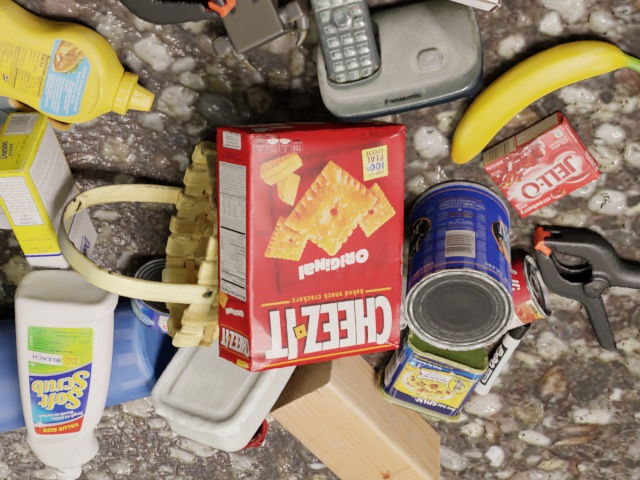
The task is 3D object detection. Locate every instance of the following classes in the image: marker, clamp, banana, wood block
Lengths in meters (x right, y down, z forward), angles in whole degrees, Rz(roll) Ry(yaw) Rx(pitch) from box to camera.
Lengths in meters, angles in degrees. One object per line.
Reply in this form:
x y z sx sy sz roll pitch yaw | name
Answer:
0.204 0.128 1.192 0.020 0.020 0.121 19 128 -7 | marker
0.283 0.048 1.106 0.171 0.039 0.120 27 118 -9 | clamp
-0.176 -0.241 0.936 0.210 0.036 0.165 31 129 -3 | clamp
0.194 -0.133 0.977 0.198 0.037 0.069 -25 119 25 | banana
0.044 0.214 1.239 0.091 0.090 0.206 -30 118 26 | wood block

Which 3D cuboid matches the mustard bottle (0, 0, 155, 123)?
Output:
-0.250 -0.162 1.005 0.191 0.058 0.096 19 122 -7 | mustard bottle

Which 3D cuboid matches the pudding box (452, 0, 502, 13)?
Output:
0.105 -0.247 0.876 0.113 0.039 0.090 16 96 -2 | pudding box

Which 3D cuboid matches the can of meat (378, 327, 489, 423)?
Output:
0.127 0.147 1.195 0.102 0.057 0.084 19 126 -8 | can of meat

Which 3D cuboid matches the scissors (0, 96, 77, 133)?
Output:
-0.342 -0.138 1.065 0.201 0.016 0.096 18 128 -6 | scissors

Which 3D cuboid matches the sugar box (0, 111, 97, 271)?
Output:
-0.277 -0.034 1.075 0.048 0.093 0.176 -1 135 7 | sugar box

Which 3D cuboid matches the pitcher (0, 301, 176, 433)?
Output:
-0.289 0.143 1.219 0.243 0.149 0.145 -12 110 13 | pitcher

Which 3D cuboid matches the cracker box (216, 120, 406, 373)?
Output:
-0.006 0.001 0.967 0.163 0.072 0.214 -6 102 -30 | cracker box

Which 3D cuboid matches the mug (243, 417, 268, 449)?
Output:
-0.095 0.191 1.245 0.093 0.081 0.117 -21 122 22 | mug

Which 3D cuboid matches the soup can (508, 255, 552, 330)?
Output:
0.181 0.064 1.114 0.102 0.068 0.068 -21 122 23 | soup can

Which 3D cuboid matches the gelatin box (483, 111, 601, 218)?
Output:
0.213 -0.072 1.027 0.089 0.030 0.073 -29 119 27 | gelatin box

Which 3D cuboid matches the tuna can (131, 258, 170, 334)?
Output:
-0.160 0.061 1.150 0.086 0.086 0.034 15 130 -4 | tuna can

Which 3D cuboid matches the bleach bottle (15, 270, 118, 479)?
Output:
-0.259 0.151 1.109 0.102 0.068 0.251 4 122 -2 | bleach bottle

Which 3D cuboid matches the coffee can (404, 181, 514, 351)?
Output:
0.136 0.023 1.043 0.103 0.140 0.103 4 128 5 | coffee can
